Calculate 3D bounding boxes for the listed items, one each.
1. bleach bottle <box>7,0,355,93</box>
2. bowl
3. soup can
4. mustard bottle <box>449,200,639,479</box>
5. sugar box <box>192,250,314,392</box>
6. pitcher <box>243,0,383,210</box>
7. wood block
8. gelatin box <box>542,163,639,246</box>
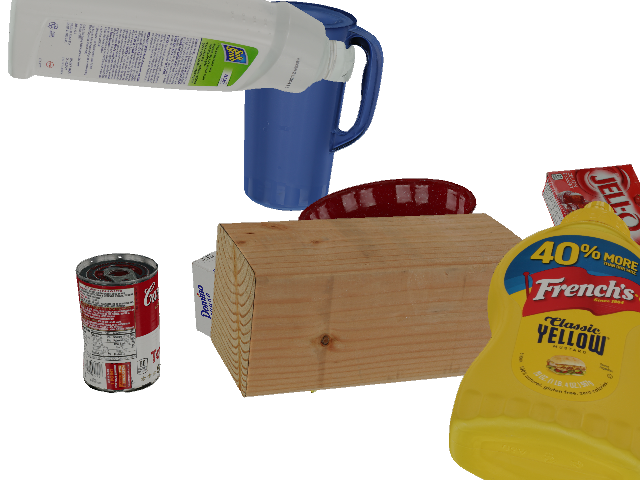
[{"bbox_3d":[-0.100,-0.148,0.797,0.250,0.068,0.103,8,-27,-14],"label":"bleach bottle"},{"bbox_3d":[0.063,-0.004,0.968,0.162,0.055,0.162,-8,21,3],"label":"bowl"},{"bbox_3d":[-0.171,0.070,0.906,0.068,0.102,0.068,1,19,-1],"label":"soup can"},{"bbox_3d":[0.133,0.044,0.558,0.096,0.058,0.191,10,43,16],"label":"mustard bottle"},{"bbox_3d":[-0.061,0.083,1.138,0.176,0.093,0.048,26,39,36],"label":"sugar box"},{"bbox_3d":[-0.023,-0.162,1.305,0.144,0.243,0.149,-7,27,-25],"label":"pitcher"},{"bbox_3d":[0.037,0.040,0.737,0.205,0.091,0.090,-3,23,-20],"label":"wood block"},{"bbox_3d":[0.225,-0.019,0.849,0.073,0.089,0.030,-6,-39,-6],"label":"gelatin box"}]
